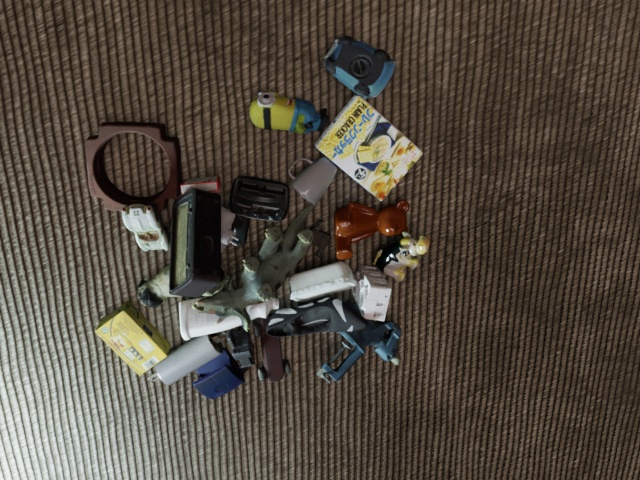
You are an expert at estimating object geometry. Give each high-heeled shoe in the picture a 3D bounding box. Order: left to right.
[{"bbox_3d":[-0.014,0.211,1.344,0.145,0.249,0.086,-37,122,-41],"label":"high-heeled shoe"}]

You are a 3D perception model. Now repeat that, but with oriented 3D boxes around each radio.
[{"bbox_3d":[-0.282,0.006,1.218,0.073,0.131,0.229,10,67,-36],"label":"radio"}]

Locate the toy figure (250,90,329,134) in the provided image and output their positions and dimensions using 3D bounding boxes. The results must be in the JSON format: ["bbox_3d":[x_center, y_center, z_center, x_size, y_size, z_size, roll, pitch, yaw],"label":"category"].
[{"bbox_3d":[-0.074,-0.291,1.258,0.180,0.082,0.089,13,104,-13],"label":"toy figure"}]

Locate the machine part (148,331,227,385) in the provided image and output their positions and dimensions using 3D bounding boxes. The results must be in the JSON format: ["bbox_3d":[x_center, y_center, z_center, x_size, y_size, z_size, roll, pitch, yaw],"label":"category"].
[{"bbox_3d":[-0.346,0.309,1.421,0.243,0.079,0.079,-32,109,3],"label":"machine part"}]

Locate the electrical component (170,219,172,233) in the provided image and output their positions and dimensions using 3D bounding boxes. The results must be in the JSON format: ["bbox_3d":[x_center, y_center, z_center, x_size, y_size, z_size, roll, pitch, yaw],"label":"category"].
[{"bbox_3d":[-0.324,-0.039,1.330,0.102,0.045,0.078,30,74,-18],"label":"electrical component"}]

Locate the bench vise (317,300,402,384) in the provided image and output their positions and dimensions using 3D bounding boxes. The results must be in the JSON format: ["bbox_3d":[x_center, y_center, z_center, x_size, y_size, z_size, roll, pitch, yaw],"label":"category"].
[{"bbox_3d":[0.097,0.290,1.436,0.240,0.129,0.223,-46,100,-10],"label":"bench vise"}]

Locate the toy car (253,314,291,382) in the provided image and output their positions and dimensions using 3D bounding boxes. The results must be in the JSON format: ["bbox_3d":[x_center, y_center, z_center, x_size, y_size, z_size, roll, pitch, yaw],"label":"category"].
[{"bbox_3d":[-0.132,0.291,1.453,0.089,0.053,0.201,-12,109,-19],"label":"toy car"}]

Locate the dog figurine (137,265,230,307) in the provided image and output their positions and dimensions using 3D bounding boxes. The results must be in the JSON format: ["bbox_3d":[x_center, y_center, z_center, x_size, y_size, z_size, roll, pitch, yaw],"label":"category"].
[{"bbox_3d":[-0.347,0.116,1.363,0.172,0.121,0.190,31,130,-34],"label":"dog figurine"}]

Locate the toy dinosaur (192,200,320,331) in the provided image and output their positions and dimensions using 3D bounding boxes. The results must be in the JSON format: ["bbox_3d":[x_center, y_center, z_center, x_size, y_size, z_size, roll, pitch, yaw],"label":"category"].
[{"bbox_3d":[-0.123,0.070,1.328,0.131,0.192,0.405,42,58,3],"label":"toy dinosaur"}]

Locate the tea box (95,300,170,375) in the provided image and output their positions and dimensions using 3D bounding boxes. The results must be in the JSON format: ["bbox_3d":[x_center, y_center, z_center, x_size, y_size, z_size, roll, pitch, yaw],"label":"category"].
[{"bbox_3d":[-0.482,0.253,1.390,0.098,0.068,0.169,-34,108,4],"label":"tea box"}]

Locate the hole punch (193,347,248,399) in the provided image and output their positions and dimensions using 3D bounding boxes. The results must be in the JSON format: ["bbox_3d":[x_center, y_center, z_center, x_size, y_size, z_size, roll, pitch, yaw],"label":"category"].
[{"bbox_3d":[-0.272,0.371,1.446,0.142,0.092,0.115,-31,113,0],"label":"hole punch"}]

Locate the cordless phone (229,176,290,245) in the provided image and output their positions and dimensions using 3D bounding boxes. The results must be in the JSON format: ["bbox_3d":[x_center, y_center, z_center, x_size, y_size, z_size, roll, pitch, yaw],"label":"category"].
[{"bbox_3d":[-0.157,-0.059,1.334,0.147,0.089,0.184,9,117,-10],"label":"cordless phone"}]

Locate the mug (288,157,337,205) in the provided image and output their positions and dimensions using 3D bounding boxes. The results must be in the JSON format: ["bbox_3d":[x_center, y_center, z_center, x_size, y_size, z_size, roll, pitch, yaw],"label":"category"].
[{"bbox_3d":[-0.019,-0.158,1.313,0.109,0.081,0.107,44,86,-8],"label":"mug"}]

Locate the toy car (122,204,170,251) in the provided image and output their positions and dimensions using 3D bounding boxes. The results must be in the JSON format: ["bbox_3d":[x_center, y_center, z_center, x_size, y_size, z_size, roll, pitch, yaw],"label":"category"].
[{"bbox_3d":[-0.404,-0.028,1.259,0.074,0.201,0.056,-3,66,-3],"label":"toy car"}]

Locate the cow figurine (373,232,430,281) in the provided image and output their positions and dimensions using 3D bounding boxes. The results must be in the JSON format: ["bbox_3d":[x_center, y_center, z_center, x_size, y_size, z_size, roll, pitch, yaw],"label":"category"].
[{"bbox_3d":[0.206,0.031,1.368,0.098,0.068,0.167,26,139,-8],"label":"cow figurine"}]

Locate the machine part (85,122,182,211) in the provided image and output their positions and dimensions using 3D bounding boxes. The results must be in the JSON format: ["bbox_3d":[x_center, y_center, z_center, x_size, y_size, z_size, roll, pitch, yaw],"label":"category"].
[{"bbox_3d":[-0.428,-0.171,1.250,0.201,0.087,0.201,0,109,-7],"label":"machine part"}]

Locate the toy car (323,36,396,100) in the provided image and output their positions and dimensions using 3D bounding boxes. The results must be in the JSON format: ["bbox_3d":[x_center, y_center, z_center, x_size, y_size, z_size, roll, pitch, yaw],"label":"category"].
[{"bbox_3d":[0.092,-0.388,1.231,0.162,0.103,0.109,31,95,12],"label":"toy car"}]

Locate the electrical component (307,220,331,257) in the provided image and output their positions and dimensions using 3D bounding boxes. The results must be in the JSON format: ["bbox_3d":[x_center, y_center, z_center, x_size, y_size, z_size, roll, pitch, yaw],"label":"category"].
[{"bbox_3d":[-0.003,-0.004,1.389,0.063,0.021,0.094,22,103,-13],"label":"electrical component"}]

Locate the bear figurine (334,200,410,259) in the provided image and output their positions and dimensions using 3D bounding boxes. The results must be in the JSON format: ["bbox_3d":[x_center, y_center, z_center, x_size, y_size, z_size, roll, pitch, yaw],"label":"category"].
[{"bbox_3d":[0.134,-0.031,1.345,0.196,0.132,0.120,1,124,-2],"label":"bear figurine"}]

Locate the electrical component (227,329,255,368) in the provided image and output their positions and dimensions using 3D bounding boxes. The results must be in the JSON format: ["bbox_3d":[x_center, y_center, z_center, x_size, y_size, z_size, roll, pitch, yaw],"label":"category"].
[{"bbox_3d":[-0.206,0.274,1.407,0.048,0.075,0.119,-12,133,-1],"label":"electrical component"}]
